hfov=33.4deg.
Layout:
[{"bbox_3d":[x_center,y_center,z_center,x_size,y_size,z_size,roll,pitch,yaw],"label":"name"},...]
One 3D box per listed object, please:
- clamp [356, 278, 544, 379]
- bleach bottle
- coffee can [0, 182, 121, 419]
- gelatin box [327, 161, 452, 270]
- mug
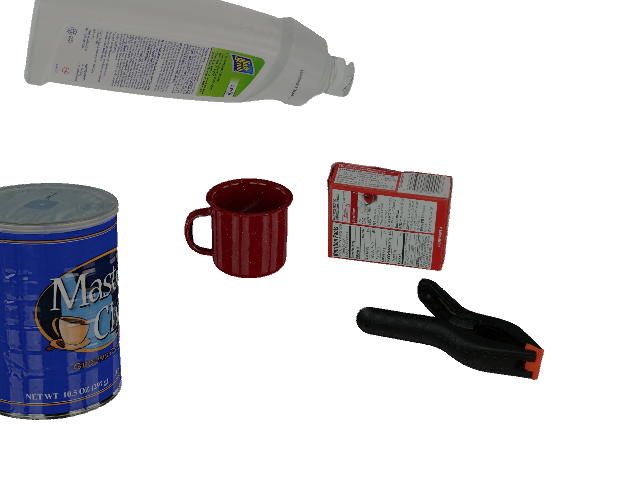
[{"bbox_3d":[0.132,0.081,1.000,0.172,0.039,0.120,20,32,23],"label":"clamp"},{"bbox_3d":[-0.099,-0.147,0.840,0.250,0.068,0.103,10,-31,-15],"label":"bleach bottle"},{"bbox_3d":[-0.193,0.040,0.750,0.103,0.140,0.103,2,18,-1],"label":"coffee can"},{"bbox_3d":[0.050,-0.017,0.786,0.089,0.073,0.030,8,44,9],"label":"gelatin box"},{"bbox_3d":[-0.089,-0.011,1.155,0.117,0.081,0.093,-5,28,-13],"label":"mug"}]
